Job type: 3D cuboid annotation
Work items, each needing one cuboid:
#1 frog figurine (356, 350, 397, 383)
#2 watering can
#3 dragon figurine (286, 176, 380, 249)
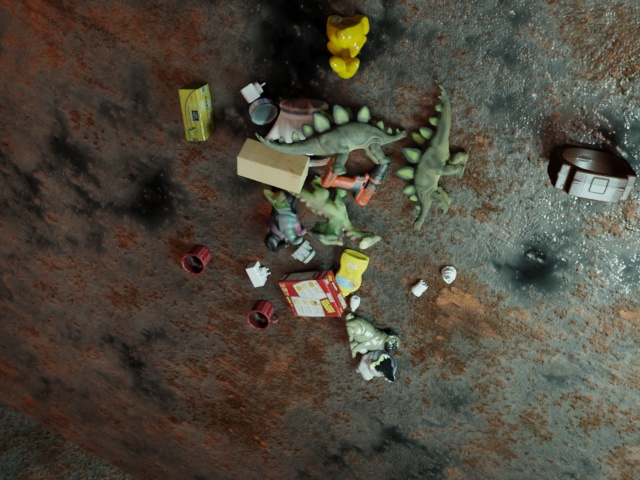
[{"bbox_3d":[0.215,0.484,1.993,0.137,0.124,0.158,17,-16,-19],"label":"frog figurine"},{"bbox_3d":[-0.090,-0.340,1.624,0.348,0.219,0.106,6,30,10],"label":"watering can"},{"bbox_3d":[0.005,-0.082,1.638,0.409,0.120,0.248,21,32,-16],"label":"dragon figurine"}]
